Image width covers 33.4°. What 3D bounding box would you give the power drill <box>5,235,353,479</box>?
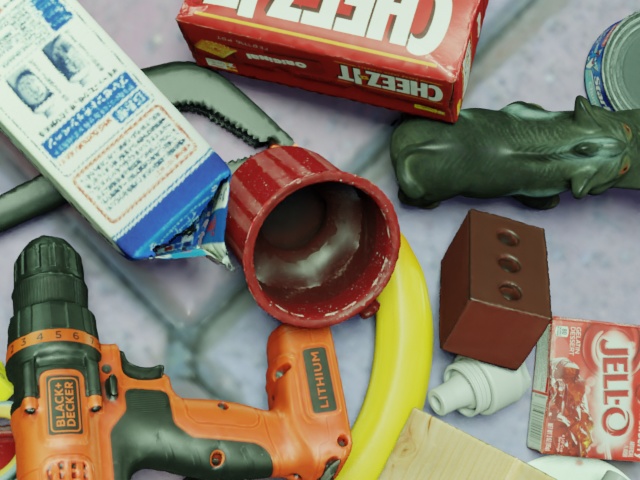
[{"bbox_3d":[-0.084,0.080,0.613,0.187,0.057,0.184,1,58,-20],"label":"power drill"}]

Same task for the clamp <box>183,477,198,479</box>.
[{"bbox_3d":[-0.070,0.236,0.645,0.120,0.039,0.171,29,92,-17],"label":"clamp"}]

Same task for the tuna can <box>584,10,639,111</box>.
[{"bbox_3d":[0.220,-0.109,0.704,0.086,0.034,0.086,0,89,-9],"label":"tuna can"}]

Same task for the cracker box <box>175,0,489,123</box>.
[{"bbox_3d":[0.027,-0.193,0.620,0.164,0.072,0.213,14,78,11],"label":"cracker box"}]

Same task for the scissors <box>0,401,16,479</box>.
[{"bbox_3d":[-0.213,0.159,0.570,0.201,0.016,0.096,-26,76,-23],"label":"scissors"}]

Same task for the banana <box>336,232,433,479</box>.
[{"bbox_3d":[0.033,0.094,0.668,0.069,0.037,0.198,24,85,-8],"label":"banana"}]

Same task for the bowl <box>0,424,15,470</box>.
[{"bbox_3d":[-0.184,0.192,0.621,0.162,0.055,0.162,0,89,-10],"label":"bowl"}]

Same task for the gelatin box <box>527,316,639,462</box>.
[{"bbox_3d":[0.177,0.096,0.694,0.073,0.030,0.089,6,88,-9],"label":"gelatin box"}]

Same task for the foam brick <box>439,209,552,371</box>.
[{"bbox_3d":[0.106,0.030,0.655,0.053,0.051,0.078,15,45,-9],"label":"foam brick"}]

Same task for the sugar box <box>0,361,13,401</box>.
[{"bbox_3d":[-0.263,0.058,0.580,0.093,0.048,0.176,-47,125,-7],"label":"sugar box"}]

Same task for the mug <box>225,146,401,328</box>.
[{"bbox_3d":[-0.004,0.001,0.629,0.093,0.082,0.117,-43,119,-1],"label":"mug"}]

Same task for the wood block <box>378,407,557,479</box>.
[{"bbox_3d":[0.064,0.219,0.630,0.090,0.091,0.206,32,83,-37],"label":"wood block"}]

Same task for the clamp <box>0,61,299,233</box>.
[{"bbox_3d":[-0.117,-0.077,0.647,0.209,0.036,0.164,2,88,-11],"label":"clamp"}]
